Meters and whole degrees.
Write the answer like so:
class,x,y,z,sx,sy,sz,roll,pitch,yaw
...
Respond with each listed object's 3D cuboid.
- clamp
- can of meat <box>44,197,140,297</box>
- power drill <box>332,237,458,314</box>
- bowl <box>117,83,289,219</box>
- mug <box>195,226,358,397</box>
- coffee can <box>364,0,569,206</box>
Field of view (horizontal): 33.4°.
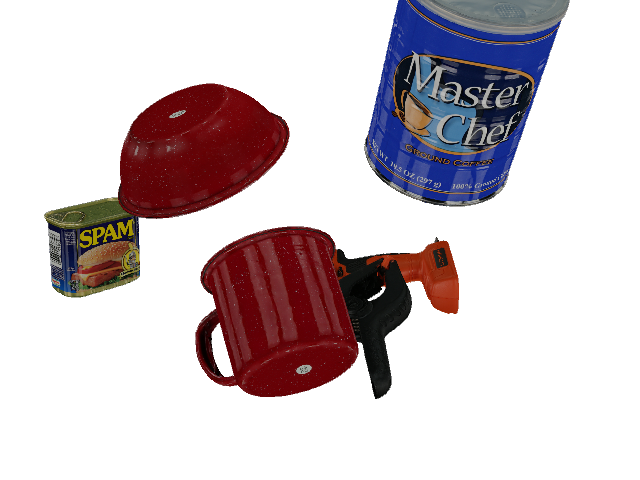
class,x,y,z,sx,sy,sz,roll,pitch,yaw
clamp,0.037,0.074,0.922,0.120,0.039,0.171,18,46,30
can of meat,-0.242,0.007,1.148,0.058,0.084,0.101,19,26,41
power drill,0.063,0.052,1.235,0.187,0.057,0.184,-1,28,0
bowl,-0.111,-0.087,0.914,0.162,0.055,0.162,-17,32,11
mug,-0.034,0.055,0.697,0.117,0.081,0.093,-29,-29,21
coffee can,0.091,-0.108,0.694,0.102,0.140,0.103,6,42,-6
